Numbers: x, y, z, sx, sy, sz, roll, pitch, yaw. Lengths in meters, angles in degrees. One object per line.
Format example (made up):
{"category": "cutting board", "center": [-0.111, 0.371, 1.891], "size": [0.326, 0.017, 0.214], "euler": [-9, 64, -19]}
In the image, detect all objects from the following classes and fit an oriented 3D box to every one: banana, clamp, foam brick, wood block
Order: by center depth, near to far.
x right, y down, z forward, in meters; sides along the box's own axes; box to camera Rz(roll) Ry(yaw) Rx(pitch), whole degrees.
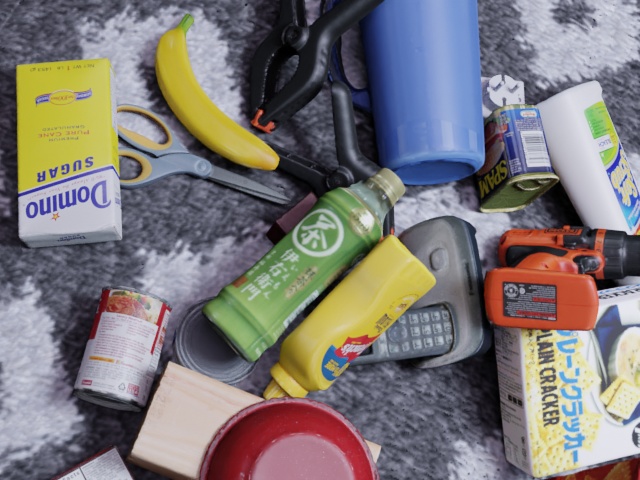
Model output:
{"category": "wood block", "center": [-0.063, 0.195, 0.974], "size": [0.206, 0.091, 0.090], "euler": [23, 71, -7]}
{"category": "foam brick", "center": [-0.007, 0.001, 1.065], "size": [0.051, 0.053, 0.078], "euler": [-39, 87, -20]}
{"category": "clamp", "center": [0.026, -0.073, 1.075], "size": [0.171, 0.120, 0.039], "euler": [45, 32, -2]}
{"category": "banana", "center": [-0.116, -0.142, 1.080], "size": [0.069, 0.037, 0.198], "euler": [-30, 76, -5]}
{"category": "clamp", "center": [-0.009, -0.206, 1.090], "size": [0.036, 0.165, 0.210], "euler": [24, 85, -52]}

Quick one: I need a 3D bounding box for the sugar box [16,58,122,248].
{"category": "sugar box", "center": [-0.242, -0.084, 1.028], "size": [0.093, 0.048, 0.176], "euler": [-6, 72, -1]}

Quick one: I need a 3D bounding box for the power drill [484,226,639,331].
{"category": "power drill", "center": [0.247, 0.033, 1.031], "size": [0.185, 0.187, 0.057], "euler": [0, 104, 25]}

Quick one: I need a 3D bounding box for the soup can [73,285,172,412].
{"category": "soup can", "center": [-0.181, 0.101, 0.984], "size": [0.068, 0.069, 0.102], "euler": [16, 72, -9]}

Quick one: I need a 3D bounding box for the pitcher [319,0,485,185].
{"category": "pitcher", "center": [0.096, -0.184, 1.116], "size": [0.144, 0.149, 0.243], "euler": [3, 76, -30]}

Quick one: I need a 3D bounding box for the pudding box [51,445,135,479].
{"category": "pudding box", "center": [-0.197, 0.254, 0.952], "size": [0.090, 0.039, 0.113], "euler": [-27, 80, -19]}

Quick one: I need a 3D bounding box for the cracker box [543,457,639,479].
{"category": "cracker box", "center": [0.306, 0.266, 0.980], "size": [0.164, 0.214, 0.072], "euler": [22, 68, -7]}

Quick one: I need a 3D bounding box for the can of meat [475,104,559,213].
{"category": "can of meat", "center": [0.200, -0.085, 1.117], "size": [0.057, 0.102, 0.084], "euler": [-3, 73, -16]}

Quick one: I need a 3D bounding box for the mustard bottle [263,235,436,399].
{"category": "mustard bottle", "center": [0.020, 0.083, 0.990], "size": [0.191, 0.096, 0.058], "euler": [-45, 69, 3]}

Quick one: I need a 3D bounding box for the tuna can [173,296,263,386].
{"category": "tuna can", "center": [-0.098, 0.099, 1.024], "size": [0.086, 0.034, 0.086], "euler": [4, 73, -13]}

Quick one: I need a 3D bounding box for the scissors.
{"category": "scissors", "center": [-0.136, -0.061, 1.071], "size": [0.201, 0.016, 0.096], "euler": [35, 71, -2]}

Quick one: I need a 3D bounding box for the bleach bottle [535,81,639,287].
{"category": "bleach bottle", "center": [0.311, -0.043, 1.148], "size": [0.102, 0.068, 0.251], "euler": [-23, 87, -52]}

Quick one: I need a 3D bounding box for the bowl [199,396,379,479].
{"category": "bowl", "center": [-0.020, 0.211, 0.902], "size": [0.162, 0.055, 0.162], "euler": [3, 75, -12]}
